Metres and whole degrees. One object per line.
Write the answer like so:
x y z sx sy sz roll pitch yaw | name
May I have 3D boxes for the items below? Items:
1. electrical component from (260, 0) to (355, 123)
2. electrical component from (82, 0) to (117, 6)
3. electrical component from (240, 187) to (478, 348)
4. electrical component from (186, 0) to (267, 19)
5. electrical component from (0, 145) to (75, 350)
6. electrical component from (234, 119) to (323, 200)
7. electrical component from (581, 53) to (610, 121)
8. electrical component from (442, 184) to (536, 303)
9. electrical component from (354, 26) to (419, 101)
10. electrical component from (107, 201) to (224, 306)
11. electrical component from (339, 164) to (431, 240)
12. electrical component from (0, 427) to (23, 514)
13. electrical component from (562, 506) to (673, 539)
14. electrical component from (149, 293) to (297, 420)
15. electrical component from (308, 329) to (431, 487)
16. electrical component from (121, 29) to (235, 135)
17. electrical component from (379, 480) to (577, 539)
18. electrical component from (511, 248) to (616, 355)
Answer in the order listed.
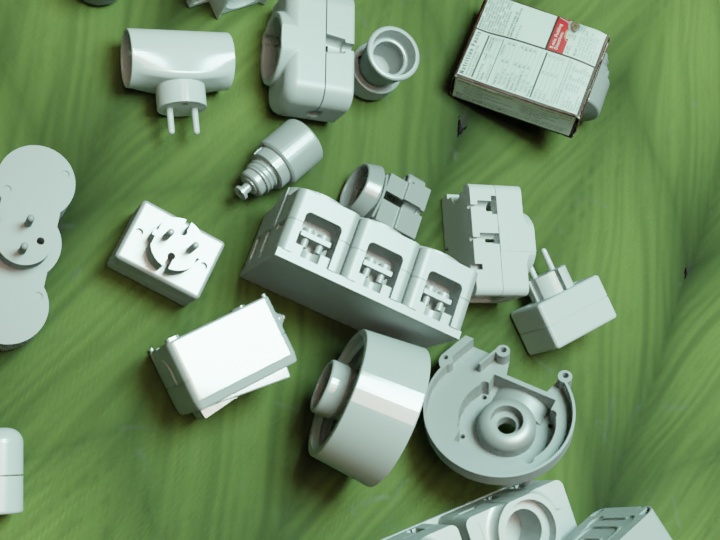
-0.041 -0.168 0.837 0.059 0.054 0.095 5 78 -22 | electrical component
-0.189 -0.223 0.786 0.045 0.055 0.045 5 78 -22 | electrical component
0.000 0.000 0.801 0.150 0.089 0.061 25 71 -16 | electrical component
-0.085 -0.246 0.797 0.079 0.121 0.063 -25 87 -25 | electrical component
-0.226 -0.018 0.719 0.052 0.074 0.138 14 75 -20 | electrical component
-0.064 -0.081 0.818 0.078 0.040 0.040 -43 97 -24 | electrical component
0.200 -0.168 0.946 0.040 0.040 0.078 28 70 -16 | electrical component
0.105 -0.020 0.871 0.056 0.050 0.089 1 79 -22 | electrical component
0.016 -0.164 0.860 0.045 0.055 0.045 5 78 -22 | electrical component
-0.133 -0.014 0.756 0.066 0.077 0.047 29 70 -15 | electrical component
0.018 -0.053 0.844 0.055 0.048 0.066 27 70 -24 | electrical component
-0.265 0.127 0.684 0.095 0.054 0.059 1 79 -23 | electrical component
0.169 0.225 0.766 0.113 0.078 0.057 -33 90 -25 | electrical component
-0.091 0.061 0.766 0.096 0.062 0.061 -26 90 -25 | electrical component
-0.001 0.094 0.775 0.060 0.108 0.108 24 71 -11 | electrical component
-0.134 -0.139 0.798 0.077 0.043 0.079 -3 81 -23 | electrical component
0.082 0.237 0.804 0.186 0.060 0.105 -17 86 -25 | electrical component
0.160 0.020 0.888 0.066 0.047 0.076 -24 89 -25 | electrical component
